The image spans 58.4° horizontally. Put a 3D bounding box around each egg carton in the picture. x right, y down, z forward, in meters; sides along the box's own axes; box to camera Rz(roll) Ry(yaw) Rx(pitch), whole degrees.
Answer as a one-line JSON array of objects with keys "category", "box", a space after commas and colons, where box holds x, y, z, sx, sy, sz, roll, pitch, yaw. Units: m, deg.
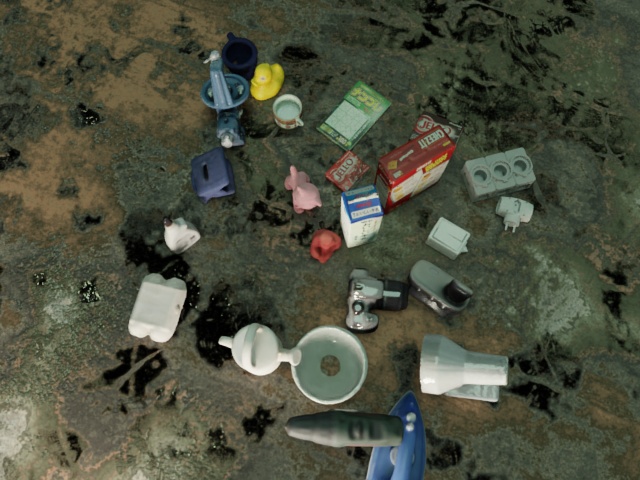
[{"category": "egg carton", "box": [-0.370, 0.155, 1.312, 0.107, 0.069, 0.150, 11, 74, 5]}]

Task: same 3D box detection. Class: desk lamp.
[{"category": "desk lamp", "box": [0.296, 0.268, 1.191, 0.203, 0.213, 0.118, 6, 74, 3]}]

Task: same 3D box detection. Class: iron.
[{"category": "iron", "box": [0.170, 0.438, 1.181, 0.118, 0.141, 0.258, 12, 74, 5]}]

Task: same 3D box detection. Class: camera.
[{"category": "camera", "box": [0.129, 0.137, 1.291, 0.136, 0.101, 0.143, 4, 74, 2]}]

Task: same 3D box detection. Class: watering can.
[{"category": "watering can", "box": [-0.128, 0.230, 1.220, 0.173, 0.194, 0.101, -9, 73, -1]}]

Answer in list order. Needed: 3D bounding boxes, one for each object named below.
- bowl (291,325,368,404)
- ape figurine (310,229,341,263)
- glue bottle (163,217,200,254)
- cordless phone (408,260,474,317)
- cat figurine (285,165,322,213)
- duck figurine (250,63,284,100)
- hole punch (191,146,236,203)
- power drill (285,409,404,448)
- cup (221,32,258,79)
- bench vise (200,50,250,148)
[{"category": "bowl", "box": [0.022, 0.277, 1.266, 0.167, 0.075, 0.167, 0, 74, 1]}, {"category": "ape figurine", "box": [0.012, 0.005, 1.337, 0.078, 0.092, 0.076, -11, 74, -2]}, {"category": "glue bottle", "box": [-0.327, -0.021, 1.309, 0.078, 0.173, 0.037, -38, 76, -9]}, {"category": "cordless phone", "box": [0.269, 0.093, 1.257, 0.147, 0.185, 0.094, 32, 77, 10]}, {"category": "cat figurine", "box": [-0.041, -0.119, 1.361, 0.067, 0.118, 0.127, -23, 74, -5]}, {"category": "duck figurine", "box": [-0.138, -0.421, 1.468, 0.077, 0.086, 0.105, 40, 78, 12]}, {"category": "hole punch", "box": [-0.264, -0.159, 1.391, 0.101, 0.091, 0.108, -13, 74, -3]}, {"category": "power drill", "box": [0.050, 0.384, 1.164, 0.229, 0.208, 0.075, 1, 73, 2]}, {"category": "cup", "box": [-0.207, -0.468, 1.478, 0.092, 0.095, 0.117, -25, 75, -6]}, {"category": "bench vise", "box": [-0.218, -0.337, 1.375, 0.121, 0.220, 0.207, -22, 74, -5]}]
